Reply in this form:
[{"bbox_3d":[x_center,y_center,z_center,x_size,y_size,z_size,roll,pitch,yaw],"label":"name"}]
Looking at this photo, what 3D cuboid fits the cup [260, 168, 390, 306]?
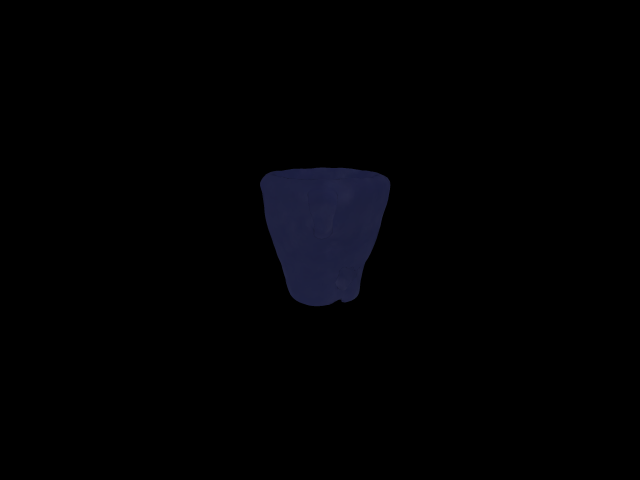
[{"bbox_3d":[0.004,0.001,0.400,0.091,0.095,0.117,0,13,0],"label":"cup"}]
